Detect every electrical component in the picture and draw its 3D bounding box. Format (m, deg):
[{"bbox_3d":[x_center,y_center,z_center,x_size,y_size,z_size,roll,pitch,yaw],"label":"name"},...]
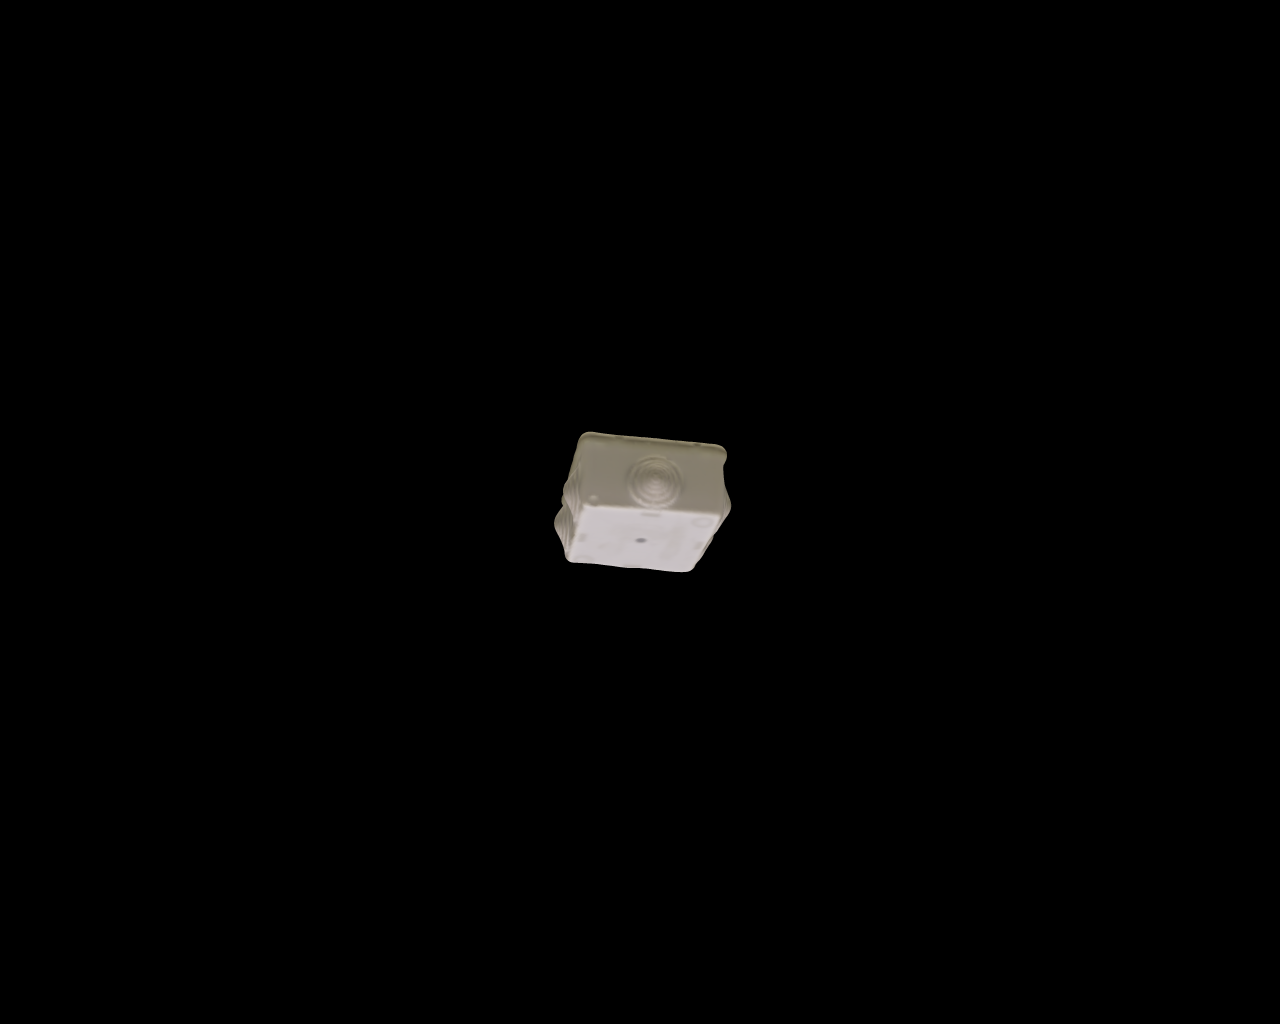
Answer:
[{"bbox_3d":[0.001,-0.003,0.650,0.100,0.048,0.099,5,-28,-10],"label":"electrical component"}]
